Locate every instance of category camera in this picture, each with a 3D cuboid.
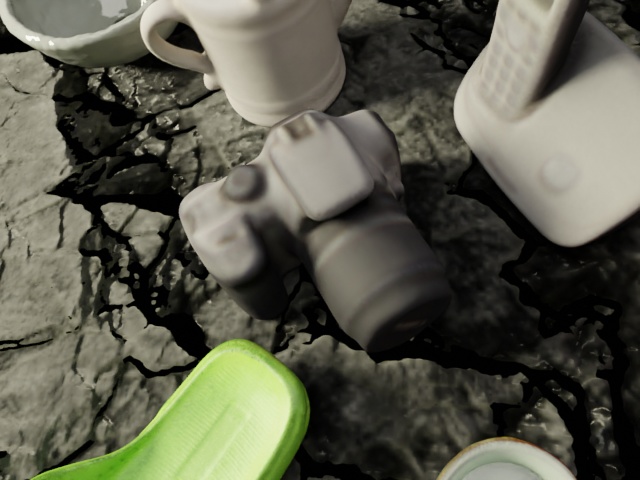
[{"bbox_3d":[0.003,0.001,0.343,0.143,0.101,0.136,-30,62,-4],"label":"camera"}]

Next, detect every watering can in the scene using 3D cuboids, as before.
[{"bbox_3d":[-0.040,-0.178,0.386,0.173,0.194,0.100,-42,64,-10],"label":"watering can"}]

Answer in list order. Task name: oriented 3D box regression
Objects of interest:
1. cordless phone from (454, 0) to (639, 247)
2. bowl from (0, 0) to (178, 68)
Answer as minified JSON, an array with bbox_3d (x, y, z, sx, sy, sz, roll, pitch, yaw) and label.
[{"bbox_3d":[0.142,-0.094,0.313,0.094,0.185,0.147,-30,62,-3],"label":"cordless phone"},{"bbox_3d":[-0.180,-0.208,0.496,0.167,0.075,0.167,-5,64,10],"label":"bowl"}]
